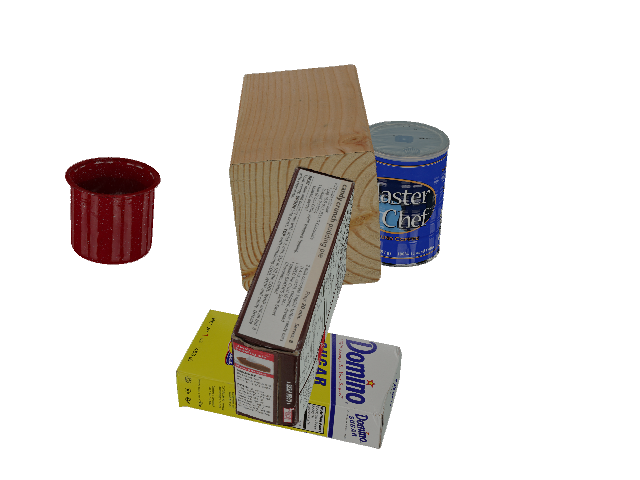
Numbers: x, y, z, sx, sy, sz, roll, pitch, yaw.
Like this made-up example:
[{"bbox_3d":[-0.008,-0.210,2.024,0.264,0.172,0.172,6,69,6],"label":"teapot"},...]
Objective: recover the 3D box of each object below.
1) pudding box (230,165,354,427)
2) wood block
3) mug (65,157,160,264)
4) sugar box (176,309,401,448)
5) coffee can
[{"bbox_3d":[-0.014,0.031,0.574,0.039,0.113,0.090,12,-34,7],"label":"pudding box"},{"bbox_3d":[-0.010,-0.051,0.751,0.091,0.090,0.206,-4,24,0],"label":"wood block"},{"bbox_3d":[-0.209,-0.034,1.084,0.093,0.081,0.117,6,27,-2],"label":"mug"},{"bbox_3d":[-0.025,0.114,0.905,0.176,0.048,0.093,8,34,11],"label":"sugar box"},{"bbox_3d":[0.092,-0.055,1.235,0.103,0.140,0.103,1,28,-1],"label":"coffee can"}]
